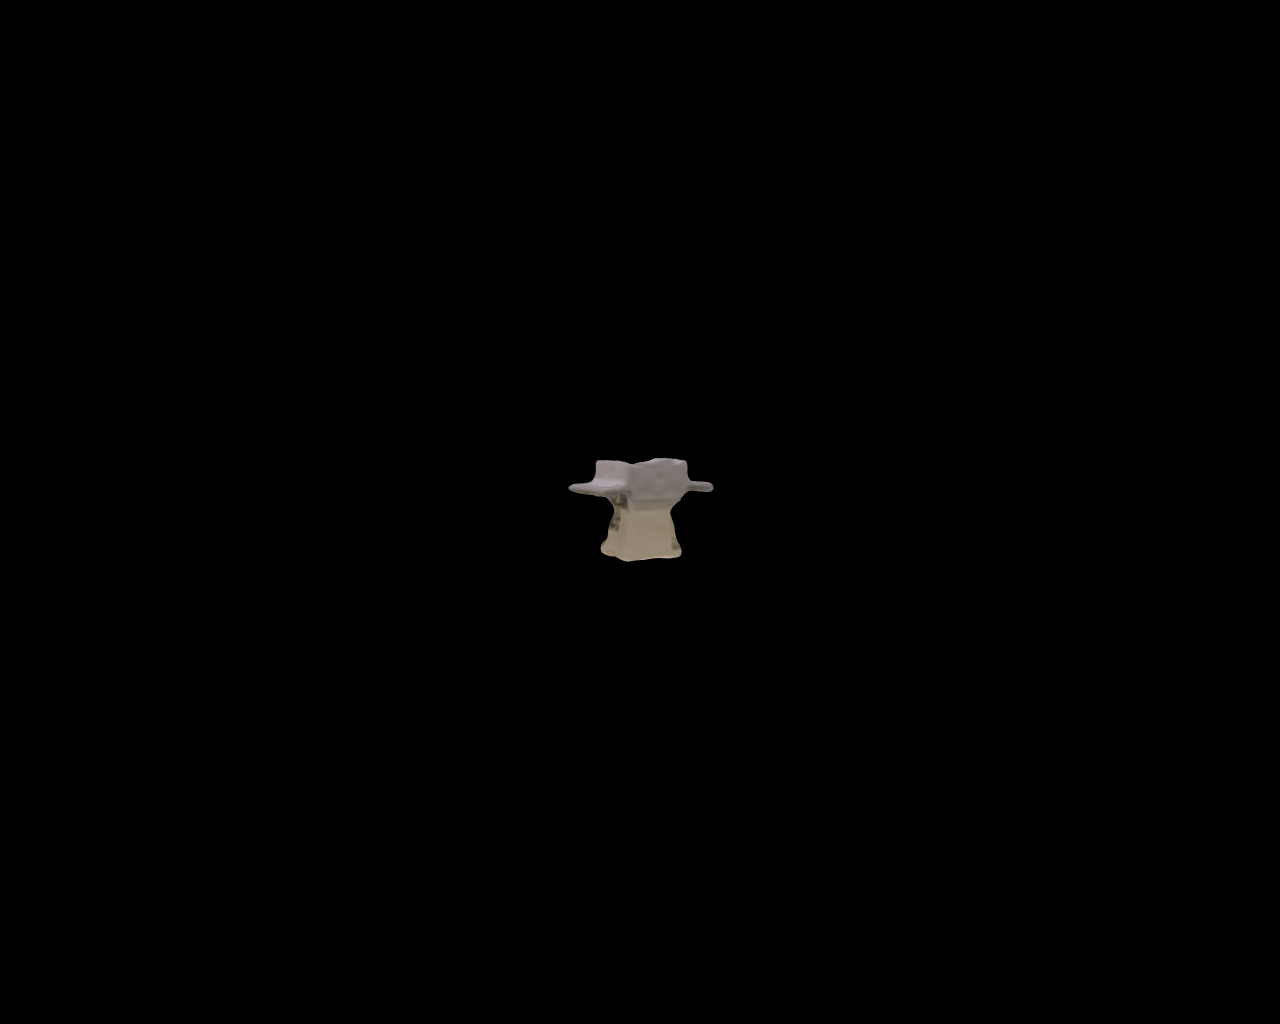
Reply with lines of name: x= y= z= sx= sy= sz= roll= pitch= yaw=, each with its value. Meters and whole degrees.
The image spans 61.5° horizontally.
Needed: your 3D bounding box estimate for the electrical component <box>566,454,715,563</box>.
electrical component: x=0.001 y=-0.003 z=0.650 sx=0.081 sy=0.063 sz=0.042 roll=-4 pitch=8 yaw=-29
